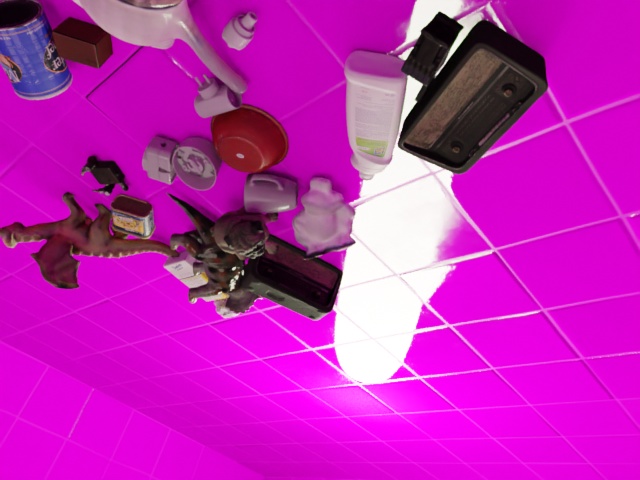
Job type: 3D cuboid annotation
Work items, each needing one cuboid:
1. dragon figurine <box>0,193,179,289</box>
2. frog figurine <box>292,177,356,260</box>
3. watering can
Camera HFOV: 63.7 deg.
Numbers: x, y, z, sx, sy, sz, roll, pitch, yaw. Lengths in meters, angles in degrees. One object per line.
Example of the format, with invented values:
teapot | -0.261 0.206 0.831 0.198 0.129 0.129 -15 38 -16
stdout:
dragon figurine | -0.583 0.028 1.276 0.410 0.249 0.119 22 137 -4
frog figurine | 0.003 -0.054 1.081 0.137 0.124 0.158 -12 99 24
watering can | -0.243 -0.342 0.771 0.346 0.105 0.223 25 168 -18
